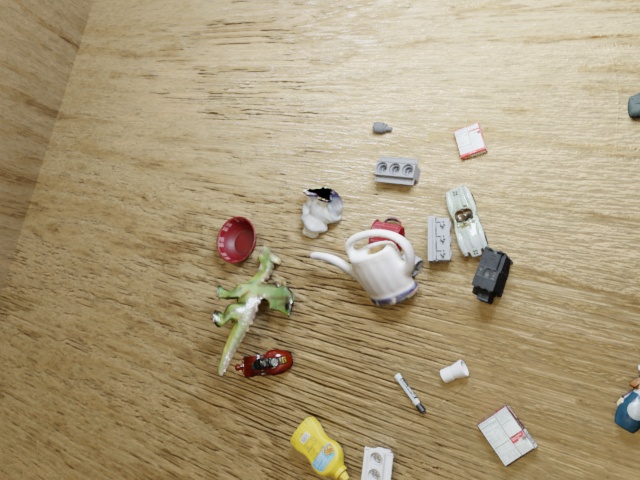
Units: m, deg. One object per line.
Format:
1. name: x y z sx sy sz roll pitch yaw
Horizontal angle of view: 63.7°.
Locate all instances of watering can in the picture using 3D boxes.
1. watering can: 0.135 0.083 1.454 0.344 0.106 0.223 -17 106 44

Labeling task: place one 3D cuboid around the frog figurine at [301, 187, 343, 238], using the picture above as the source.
1. frog figurine: 0.005 -0.081 1.618 0.138 0.125 0.156 15 121 22

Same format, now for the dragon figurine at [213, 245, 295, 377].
1. dragon figurine: -0.195 0.208 1.601 0.241 0.120 0.420 -14 56 20
